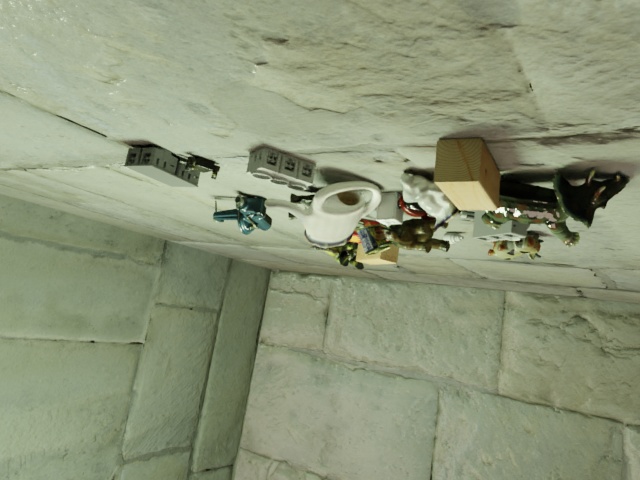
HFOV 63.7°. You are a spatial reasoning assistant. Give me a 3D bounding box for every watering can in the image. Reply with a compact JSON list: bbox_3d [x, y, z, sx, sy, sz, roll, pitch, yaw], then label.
[{"bbox_3d":[0.004,-0.071,1.402,0.349,0.106,0.219,-10,143,-22],"label":"watering can"}]

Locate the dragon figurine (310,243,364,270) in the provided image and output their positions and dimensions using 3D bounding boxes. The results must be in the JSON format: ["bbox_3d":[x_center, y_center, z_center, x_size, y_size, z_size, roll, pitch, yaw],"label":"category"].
[{"bbox_3d":[0.092,0.057,2.446,0.408,0.122,0.243,15,177,-27],"label":"dragon figurine"}]

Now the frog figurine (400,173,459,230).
[{"bbox_3d":[0.271,-0.118,1.267,0.160,0.123,0.137,45,179,3],"label":"frog figurine"}]
